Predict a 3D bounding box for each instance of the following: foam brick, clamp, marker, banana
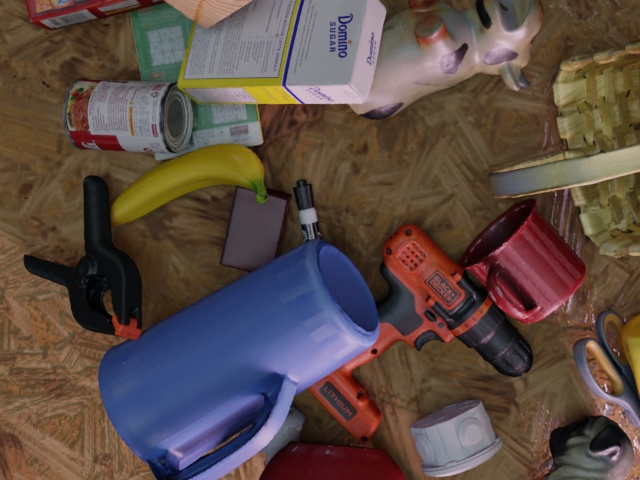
[{"bbox_3d":[-0.060,-0.011,1.018,0.051,0.053,0.078,13,99,3],"label":"foam brick"},{"bbox_3d":[-0.209,0.020,1.000,0.172,0.039,0.120,41,107,34],"label":"clamp"},{"bbox_3d":[-0.007,0.001,1.031,0.020,0.020,0.121,-11,96,5],"label":"marker"},{"bbox_3d":[-0.122,-0.055,0.999,0.198,0.069,0.037,-9,130,36],"label":"banana"}]

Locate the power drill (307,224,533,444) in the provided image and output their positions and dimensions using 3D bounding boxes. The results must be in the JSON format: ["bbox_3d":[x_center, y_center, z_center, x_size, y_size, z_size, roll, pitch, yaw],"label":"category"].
[{"bbox_3d":[0.085,0.106,1.020,0.188,0.057,0.184,-44,92,6],"label":"power drill"}]

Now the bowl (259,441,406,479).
[{"bbox_3d":[0.014,0.219,0.995,0.162,0.162,0.055,4,80,4],"label":"bowl"}]

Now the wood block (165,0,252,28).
[{"bbox_3d":[-0.071,-0.298,0.910,0.090,0.091,0.206,32,68,-25],"label":"wood block"}]

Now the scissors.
[{"bbox_3d":[0.303,0.147,1.019,0.016,0.096,0.201,-16,129,44],"label":"scissors"}]

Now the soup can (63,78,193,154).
[{"bbox_3d":[-0.178,-0.116,0.995,0.102,0.068,0.068,4,97,17],"label":"soup can"}]

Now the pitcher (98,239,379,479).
[{"bbox_3d":[-0.069,0.109,0.960,0.243,0.144,0.149,-32,88,21],"label":"pitcher"}]

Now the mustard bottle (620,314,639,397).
[{"bbox_3d":[0.331,0.164,0.985,0.058,0.096,0.191,-15,96,26],"label":"mustard bottle"}]

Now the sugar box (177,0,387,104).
[{"bbox_3d":[-0.035,-0.168,0.937,0.176,0.048,0.093,5,74,27],"label":"sugar box"}]

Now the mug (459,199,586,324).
[{"bbox_3d":[0.185,0.028,0.975,0.081,0.117,0.093,46,127,-7],"label":"mug"}]

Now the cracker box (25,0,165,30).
[{"bbox_3d":[-0.202,-0.316,0.975,0.164,0.072,0.214,-13,90,6],"label":"cracker box"}]
